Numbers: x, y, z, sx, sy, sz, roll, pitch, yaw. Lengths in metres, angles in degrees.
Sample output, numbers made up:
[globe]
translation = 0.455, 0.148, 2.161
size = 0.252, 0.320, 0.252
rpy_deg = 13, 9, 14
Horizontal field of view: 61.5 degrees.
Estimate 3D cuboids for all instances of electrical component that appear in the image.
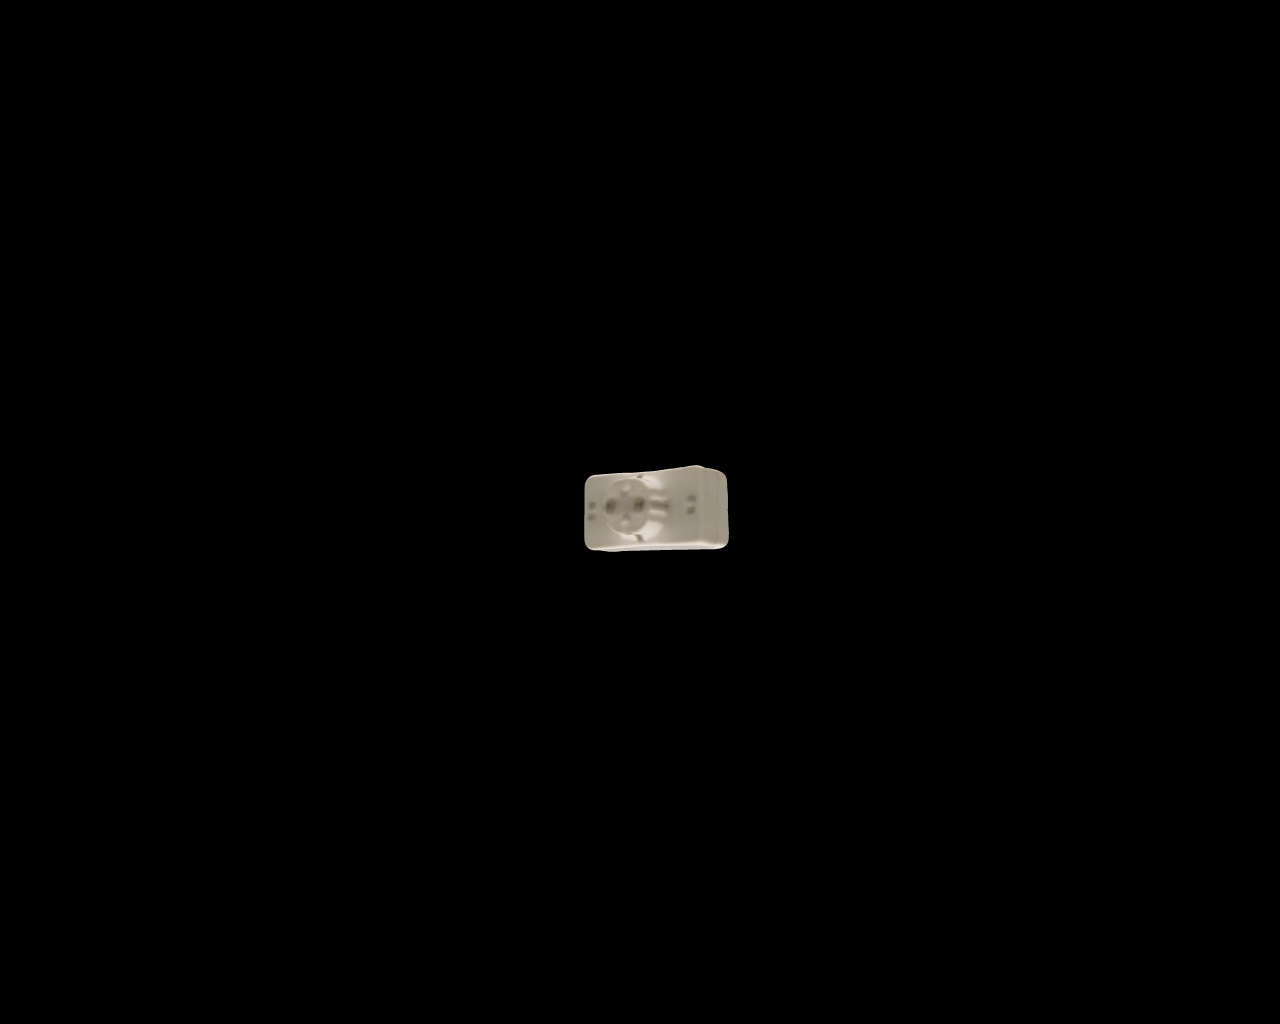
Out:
[electrical component]
translation = 0.001, -0.003, 0.650
size = 0.083, 0.047, 0.076
rpy_deg = -4, -7, 29
